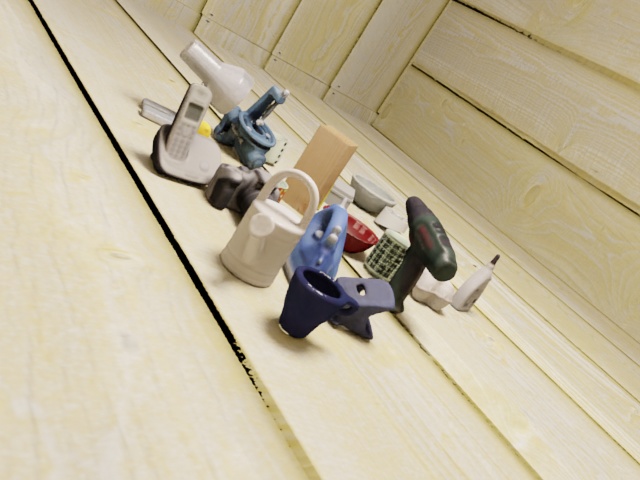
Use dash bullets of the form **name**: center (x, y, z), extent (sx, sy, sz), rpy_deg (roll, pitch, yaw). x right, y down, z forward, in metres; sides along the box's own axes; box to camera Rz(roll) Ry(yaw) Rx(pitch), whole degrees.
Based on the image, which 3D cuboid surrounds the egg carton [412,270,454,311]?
- **egg carton**: center (0.262, 0.104, 1.387), extent (0.107, 0.069, 0.150), rpy_deg (29, 18, -14)

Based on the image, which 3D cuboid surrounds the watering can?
- **watering can**: center (-0.073, -0.024, 0.931), extent (0.101, 0.194, 0.172), rpy_deg (28, 18, -16)

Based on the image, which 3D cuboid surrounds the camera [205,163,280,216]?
- **camera**: center (-0.135, -0.085, 1.135), extent (0.144, 0.100, 0.136), rpy_deg (22, 21, -32)

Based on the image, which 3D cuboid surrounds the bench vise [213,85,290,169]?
- **bench vise**: center (-0.179, -0.321, 1.475), extent (0.207, 0.219, 0.122), rpy_deg (38, 18, 14)

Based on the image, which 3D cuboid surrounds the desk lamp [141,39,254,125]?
- **desk lamp**: center (-0.292, -0.357, 1.384), extent (0.204, 0.213, 0.117), rpy_deg (24, 20, -29)

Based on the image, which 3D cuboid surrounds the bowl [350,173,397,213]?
- **bowl**: center (0.156, -0.136, 1.817), extent (0.168, 0.074, 0.167), rpy_deg (30, 18, -11)

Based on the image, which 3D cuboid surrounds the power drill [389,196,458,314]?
- **power drill**: center (0.188, 0.038, 1.202), extent (0.076, 0.208, 0.229), rpy_deg (22, 21, -32)

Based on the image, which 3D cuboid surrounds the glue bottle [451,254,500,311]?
- **glue bottle**: center (0.403, 0.106, 1.458), extent (0.078, 0.173, 0.037), rpy_deg (12, 27, -49)

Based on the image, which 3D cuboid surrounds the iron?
- **iron**: center (0.010, 0.004, 1.090), extent (0.119, 0.141, 0.258), rpy_deg (31, 18, -7)

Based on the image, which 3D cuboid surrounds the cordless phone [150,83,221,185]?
- **cordless phone**: center (-0.239, -0.206, 1.131), extent (0.148, 0.185, 0.094), rpy_deg (13, 27, -48)

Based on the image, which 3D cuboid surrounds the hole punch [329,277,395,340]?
- **hole punch**: center (0.069, 0.106, 1.009), extent (0.101, 0.091, 0.108), rpy_deg (29, 18, -16)

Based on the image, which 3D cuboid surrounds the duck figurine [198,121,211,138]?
- **duck figurine**: center (-0.273, -0.223, 1.278), extent (0.078, 0.086, 0.104), rpy_deg (12, 28, -49)

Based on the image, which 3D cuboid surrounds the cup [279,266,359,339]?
- **cup**: center (-0.008, 0.106, 0.870), extent (0.118, 0.095, 0.091), rpy_deg (26, 19, -22)
